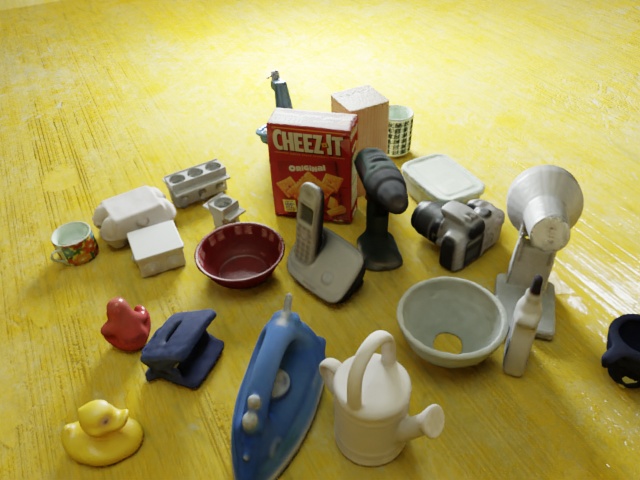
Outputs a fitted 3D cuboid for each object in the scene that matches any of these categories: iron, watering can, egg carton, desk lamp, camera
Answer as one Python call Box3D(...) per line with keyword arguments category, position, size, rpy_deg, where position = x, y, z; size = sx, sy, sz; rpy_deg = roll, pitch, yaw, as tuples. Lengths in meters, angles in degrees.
Box3D(category="iron", position=(-0.066, 0.200, 0.769), size=(0.118, 0.141, 0.258), rpy_deg=(7, 41, 11))
Box3D(category="watering can", position=(0.074, 0.195, 0.727), size=(0.172, 0.194, 0.101), rpy_deg=(9, 41, 14))
Box3D(category="egg carton", position=(-0.366, -0.047, 1.134), size=(0.150, 0.069, 0.107), rpy_deg=(-25, 45, -25))
Box3D(category="desk lamp", position=(0.351, 0.012, 0.917), size=(0.117, 0.214, 0.203), rpy_deg=(9, 41, 13))
Box3D(category="camera", position=(0.249, -0.034, 1.065), size=(0.143, 0.101, 0.136), rpy_deg=(-30, 47, -29))

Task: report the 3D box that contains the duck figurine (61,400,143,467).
Box3D(category="duck figurine", position=(-0.297, 0.249, 0.765), size=(0.104, 0.086, 0.077), rpy_deg=(-3, 40, -1))

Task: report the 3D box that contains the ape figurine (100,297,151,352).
Box3D(category="ape figurine", position=(-0.310, 0.127, 0.907), size=(0.078, 0.092, 0.076), rpy_deg=(-18, 42, -18))

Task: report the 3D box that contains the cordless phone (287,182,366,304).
Box3D(category="cordless phone", position=(0.009, 0.003, 0.966), size=(0.147, 0.185, 0.094), rpy_deg=(32, 51, 34))

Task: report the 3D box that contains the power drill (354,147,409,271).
Box3D(category="power drill", position=(0.109, -0.052, 1.009), size=(0.075, 0.209, 0.229), rpy_deg=(-8, 40, -6))

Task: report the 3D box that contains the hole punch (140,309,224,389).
Box3D(category="hole punch", position=(-0.213, 0.157, 0.867), size=(0.101, 0.091, 0.109), rpy_deg=(12, 42, 16))

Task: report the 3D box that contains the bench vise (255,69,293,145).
Box3D(category="bench vise", position=(-0.060, -0.244, 1.237), size=(0.122, 0.220, 0.206), rpy_deg=(-29, 47, -28))

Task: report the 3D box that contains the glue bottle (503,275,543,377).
Box3D(category="glue bottle", position=(0.297, 0.117, 0.826), size=(0.037, 0.173, 0.078), rpy_deg=(12, 42, 17))

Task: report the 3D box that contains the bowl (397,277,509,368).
Box3D(category="bowl", position=(0.199, 0.138, 0.882), size=(0.167, 0.075, 0.167), rpy_deg=(-1, 40, 1))

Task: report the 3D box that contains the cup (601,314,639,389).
Box3D(category="cup", position=(0.439, 0.172, 0.815), size=(0.118, 0.095, 0.091), rpy_deg=(-20, 43, -19))
